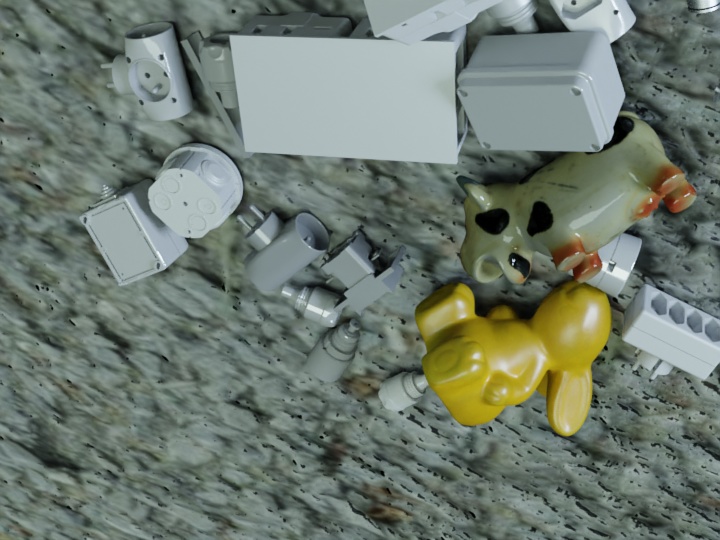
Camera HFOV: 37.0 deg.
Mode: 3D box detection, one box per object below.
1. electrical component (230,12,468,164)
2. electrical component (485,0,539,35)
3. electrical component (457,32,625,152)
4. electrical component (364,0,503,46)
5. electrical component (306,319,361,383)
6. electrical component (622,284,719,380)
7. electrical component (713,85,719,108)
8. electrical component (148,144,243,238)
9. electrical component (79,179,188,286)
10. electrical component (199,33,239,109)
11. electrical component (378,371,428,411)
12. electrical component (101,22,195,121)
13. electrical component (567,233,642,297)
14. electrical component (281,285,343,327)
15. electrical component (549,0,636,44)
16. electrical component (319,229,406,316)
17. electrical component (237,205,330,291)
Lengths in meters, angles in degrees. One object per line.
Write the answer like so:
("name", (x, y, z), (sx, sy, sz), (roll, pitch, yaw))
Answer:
("electrical component", (-0.006, -0.155, 0.906), (0.186, 0.060, 0.105), (5, 123, 15))
("electrical component", (0.119, -0.210, 0.841), (0.048, 0.048, 0.062), (-19, 123, 27))
("electrical component", (0.141, -0.138, 0.845), (0.113, 0.057, 0.078), (5, 145, 33))
("electrical component", (0.088, -0.251, 0.783), (0.186, 0.060, 0.105), (-21, 80, 28))
("electrical component", (-0.023, 0.078, 1.077), (0.040, 0.040, 0.078), (32, 126, -5))
("electrical component", (0.275, 0.069, 0.972), (0.083, 0.047, 0.075), (26, 125, 0))
("electrical component", (0.312, -0.131, 0.834), (0.078, 0.040, 0.040), (29, 126, -3))
("electrical component", (-0.155, -0.074, 1.013), (0.080, 0.051, 0.080), (8, 124, 12))
("electrical component", (-0.221, -0.044, 1.051), (0.062, 0.061, 0.096), (-19, 107, 28))
("electrical component", (-0.116, -0.173, 0.940), (0.043, 0.043, 0.062), (4, 124, 15))
("electrical component", (0.050, 0.118, 1.084), (0.061, 0.035, 0.035), (-29, 110, 29))
("electrical component", (-0.195, -0.176, 0.962), (0.079, 0.044, 0.077), (0, 122, 19))
("electrical component", (0.212, -0.011, 0.937), (0.047, 0.055, 0.055), (24, 126, 6))
("electrical component", (-0.048, 0.031, 1.059), (0.061, 0.035, 0.035), (23, 126, 6))
("electrical component", (0.186, -0.219, 0.814), (0.079, 0.043, 0.077), (-28, 110, 31))
("electrical component", (0.000, 0.000, 1.018), (0.064, 0.042, 0.081), (46, 123, -12))
("electrical component", (-0.082, -0.029, 1.023), (0.079, 0.044, 0.077), (45, 124, -14))
